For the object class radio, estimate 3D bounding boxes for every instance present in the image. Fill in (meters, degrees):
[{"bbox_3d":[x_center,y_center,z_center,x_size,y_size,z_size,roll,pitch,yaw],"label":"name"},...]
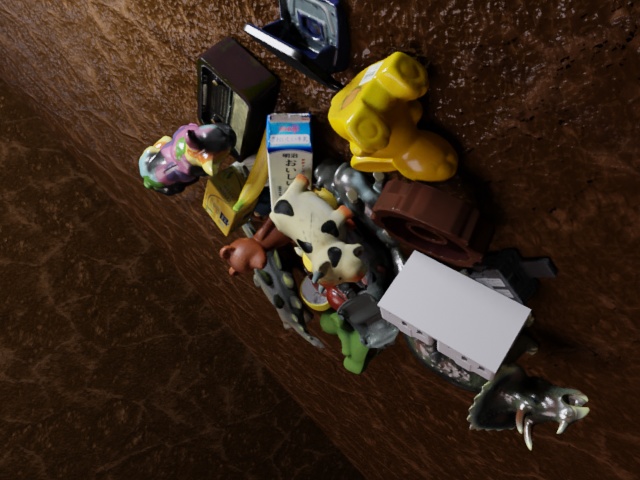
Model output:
[{"bbox_3d":[-0.155,-0.245,0.968,0.131,0.073,0.229,45,158,3],"label":"radio"}]

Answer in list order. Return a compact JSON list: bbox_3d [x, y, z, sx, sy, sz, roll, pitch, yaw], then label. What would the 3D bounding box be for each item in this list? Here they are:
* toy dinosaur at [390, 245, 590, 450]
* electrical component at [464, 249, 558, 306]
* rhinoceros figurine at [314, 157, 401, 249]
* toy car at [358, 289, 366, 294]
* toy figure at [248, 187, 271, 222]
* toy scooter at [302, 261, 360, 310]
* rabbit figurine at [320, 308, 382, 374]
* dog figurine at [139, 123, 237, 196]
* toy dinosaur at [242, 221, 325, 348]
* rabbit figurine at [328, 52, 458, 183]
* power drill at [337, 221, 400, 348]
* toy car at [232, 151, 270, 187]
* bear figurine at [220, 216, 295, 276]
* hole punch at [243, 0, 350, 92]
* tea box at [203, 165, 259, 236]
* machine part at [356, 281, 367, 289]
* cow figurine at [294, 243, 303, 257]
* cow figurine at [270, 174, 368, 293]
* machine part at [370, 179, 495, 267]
[{"bbox_3d":[0.217,0.159,0.860,0.405,0.192,0.131,34,154,23],"label":"toy dinosaur"},{"bbox_3d":[0.274,0.053,0.765,0.074,0.048,0.119,51,159,-17],"label":"electrical component"},{"bbox_3d":[0.073,-0.068,0.888,0.190,0.073,0.112,41,169,5],"label":"rhinoceros figurine"},{"bbox_3d":[0.162,0.160,1.143,0.202,0.053,0.089,23,160,37],"label":"toy car"},{"bbox_3d":[-0.140,-0.076,1.248,0.058,0.064,0.154,50,161,3],"label":"toy figure"},{"bbox_3d":[0.026,0.089,1.229,0.184,0.075,0.135,44,162,14],"label":"toy scooter"},{"bbox_3d":[0.065,0.227,1.339,0.170,0.121,0.158,30,147,27],"label":"rabbit figurine"},{"bbox_3d":[-0.244,-0.149,0.983,0.108,0.191,0.219,60,172,-17],"label":"dog figurine"},{"bbox_3d":[-0.123,0.087,1.416,0.471,0.105,0.198,54,169,14],"label":"toy dinosaur"},{"bbox_3d":[0.094,-0.128,0.689,0.173,0.122,0.162,32,164,-19],"label":"rabbit figurine"},{"bbox_3d":[0.090,0.084,0.971,0.232,0.086,0.207,51,-160,-11],"label":"power drill"},{"bbox_3d":[-0.140,-0.145,1.141,0.073,0.056,0.202,52,157,-16],"label":"toy car"},{"bbox_3d":[-0.112,0.013,1.181,0.132,0.196,0.120,31,151,29],"label":"bear figurine"},{"bbox_3d":[-0.019,-0.267,0.699,0.142,0.092,0.115,32,-175,23],"label":"hole punch"},{"bbox_3d":[-0.201,-0.083,1.188,0.098,0.068,0.169,52,157,5],"label":"tea box"},{"bbox_3d":[0.083,0.061,1.132,0.084,0.039,0.139,49,160,4],"label":"machine part"},{"bbox_3d":[-0.034,-0.031,1.099,0.167,0.098,0.068,51,164,-15],"label":"cow figurine"},{"bbox_3d":[-0.002,-0.003,0.875,0.195,0.127,0.085,40,171,20],"label":"cow figurine"},{"bbox_3d":[0.156,-0.023,0.751,0.179,0.056,0.179,25,172,4],"label":"machine part"}]
